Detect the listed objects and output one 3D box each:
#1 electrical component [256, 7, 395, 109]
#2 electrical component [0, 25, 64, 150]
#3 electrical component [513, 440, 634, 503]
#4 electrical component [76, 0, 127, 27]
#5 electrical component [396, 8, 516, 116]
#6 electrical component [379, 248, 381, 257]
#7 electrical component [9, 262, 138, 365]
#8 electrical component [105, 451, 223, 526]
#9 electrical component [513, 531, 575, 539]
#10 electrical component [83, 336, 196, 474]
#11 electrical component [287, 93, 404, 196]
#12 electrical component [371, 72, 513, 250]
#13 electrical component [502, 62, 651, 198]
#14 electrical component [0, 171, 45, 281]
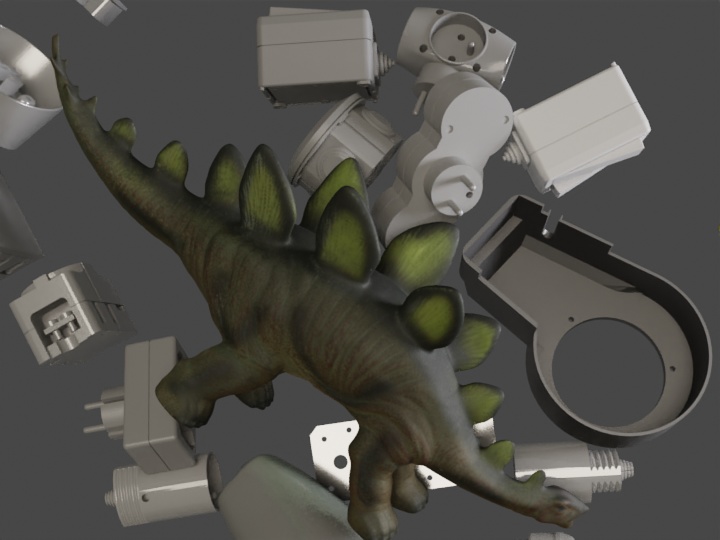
[{"bbox_3d":[-0.023,-0.155,0.778,0.096,0.062,0.061,-3,85,6],"label":"electrical component"},{"bbox_3d":[-0.269,-0.138,0.787,0.064,0.099,0.099,-45,83,7],"label":"electrical component"},{"bbox_3d":[0.148,0.140,0.747,0.081,0.043,0.043,-4,85,6],"label":"electrical component"},{"bbox_3d":[-0.199,-0.231,0.805,0.057,0.058,0.078,-45,82,4],"label":"electrical component"},{"bbox_3d":[0.062,-0.141,0.772,0.077,0.044,0.079,21,73,7],"label":"electrical component"},{"bbox_3d":[0.000,0.000,0.773,0.062,0.043,0.043,40,90,6],"label":"electrical component"},{"bbox_3d":[-0.205,0.032,0.769,0.050,0.089,0.055,-29,83,3],"label":"electrical component"},{"bbox_3d":[-0.144,0.159,0.776,0.081,0.043,0.043,-10,85,5],"label":"electrical component"},{"bbox_3d":[0.119,0.200,0.750,0.061,0.035,0.035,-2,85,9],"label":"electrical component"},{"bbox_3d":[-0.160,0.099,0.763,0.076,0.047,0.083,-11,54,5],"label":"electrical component"},{"bbox_3d":[-0.011,-0.081,0.763,0.051,0.080,0.080,40,90,2],"label":"electrical component"},{"bbox_3d":[0.060,-0.061,0.735,0.052,0.073,0.138,18,110,-25],"label":"electrical component"},{"bbox_3d":[0.148,-0.091,0.755,0.096,0.062,0.061,-26,83,4],"label":"electrical component"},{"bbox_3d":[-0.307,-0.063,0.787,0.062,0.089,0.150,-29,83,3],"label":"electrical component"}]
